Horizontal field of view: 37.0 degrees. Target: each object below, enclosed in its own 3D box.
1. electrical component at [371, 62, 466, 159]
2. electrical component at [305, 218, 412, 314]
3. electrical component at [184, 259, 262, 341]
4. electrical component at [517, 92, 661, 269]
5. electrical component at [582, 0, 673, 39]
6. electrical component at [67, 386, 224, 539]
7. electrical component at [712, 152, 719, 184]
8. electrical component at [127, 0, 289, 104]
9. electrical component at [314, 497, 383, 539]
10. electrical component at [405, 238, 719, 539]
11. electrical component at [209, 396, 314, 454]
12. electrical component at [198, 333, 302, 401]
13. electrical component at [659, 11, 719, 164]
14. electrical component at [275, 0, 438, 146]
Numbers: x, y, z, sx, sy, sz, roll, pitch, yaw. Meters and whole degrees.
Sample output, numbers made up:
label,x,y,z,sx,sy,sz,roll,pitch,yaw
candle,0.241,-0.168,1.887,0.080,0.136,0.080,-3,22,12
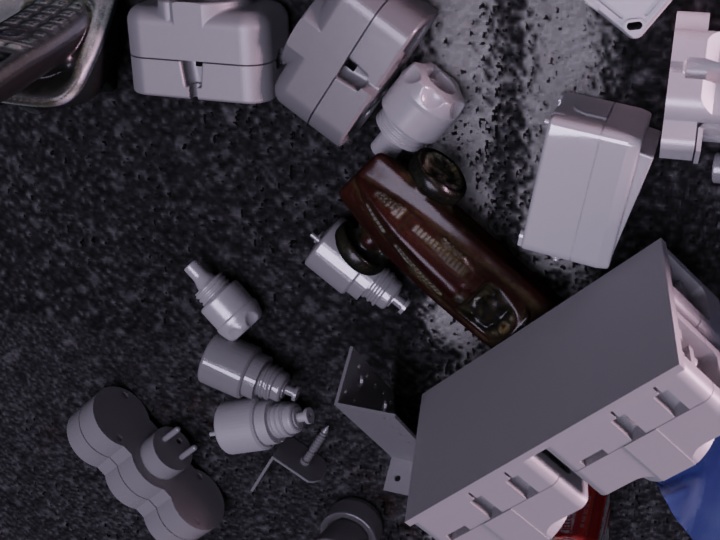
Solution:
label,x,y,z,sx,sy,sz,roll,pitch,yaw
electrical component,0.031,-0.092,0.651,0.043,0.043,0.062,41,123,-1
electrical component,0.000,0.000,0.707,0.078,0.040,0.040,39,121,0
electrical component,-0.099,0.019,0.757,0.061,0.035,0.035,48,121,-2
electrical component,0.133,-0.046,0.623,0.061,0.061,0.096,16,118,14
electrical component,0.152,-0.177,0.558,0.062,0.061,0.096,39,113,0
electrical component,-0.155,0.145,0.827,0.074,0.052,0.138,-38,97,30
electrical component,0.228,-0.054,0.594,0.062,0.048,0.048,8,116,25
electrical component,-0.093,-0.141,0.669,0.095,0.053,0.059,8,116,17
electrical component,-0.011,0.201,0.796,0.045,0.055,0.045,8,117,17
electrical component,0.117,0.080,0.609,0.060,0.105,0.186,40,123,-19
electrical component,-0.070,0.111,0.786,0.078,0.040,0.040,-12,109,26
electrical component,-0.080,0.074,0.772,0.078,0.040,0.040,22,120,10
electrical component,0.194,-0.097,0.575,0.057,0.058,0.078,7,80,15
electrical component,-0.006,-0.130,0.641,0.059,0.053,0.095,37,121,1
